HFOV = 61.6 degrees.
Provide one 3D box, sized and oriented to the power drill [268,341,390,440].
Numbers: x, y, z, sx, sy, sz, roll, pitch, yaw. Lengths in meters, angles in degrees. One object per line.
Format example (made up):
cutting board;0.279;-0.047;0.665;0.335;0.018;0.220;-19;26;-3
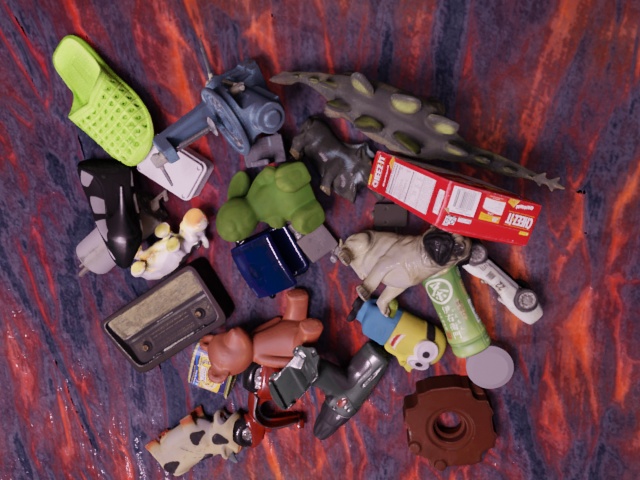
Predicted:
power drill;0.009;0.271;0.957;0.207;0.086;0.232;28;107;-39

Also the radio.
radio;-0.286;0.146;1.025;0.230;0.073;0.131;-32;97;14

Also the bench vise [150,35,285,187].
bench vise;-0.175;-0.198;0.861;0.240;0.128;0.224;-38;55;-14

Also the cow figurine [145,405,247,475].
cow figurine;-0.233;0.400;1.067;0.195;0.085;0.127;-35;89;11

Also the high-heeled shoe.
high-heeled shoe;-0.371;-0.055;0.950;0.086;0.249;0.145;-8;115;-31

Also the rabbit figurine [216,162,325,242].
rabbit figurine;-0.103;-0.066;0.903;0.170;0.159;0.121;-28;125;-12

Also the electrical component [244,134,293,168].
electrical component;-0.093;-0.150;0.911;0.075;0.119;0.047;-9;98;13

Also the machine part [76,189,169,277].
machine part;-0.371;-0.014;1.005;0.243;0.079;0.079;-39;94;14

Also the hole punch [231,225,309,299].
hole punch;-0.097;0.042;0.970;0.116;0.092;0.142;-28;100;17

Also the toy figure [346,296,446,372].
toy figure;0.140;0.157;0.959;0.180;0.089;0.082;32;147;10

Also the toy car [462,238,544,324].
toy car;0.298;0.061;0.917;0.202;0.073;0.056;42;104;-2

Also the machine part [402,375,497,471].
machine part;0.239;0.336;0.994;0.179;0.056;0.179;1;101;8

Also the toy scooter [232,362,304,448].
toy scooter;-0.087;0.308;1.028;0.135;0.075;0.183;10;92;-15

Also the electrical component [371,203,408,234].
electrical component;0.123;-0.044;0.949;0.063;0.021;0.094;3;103;9

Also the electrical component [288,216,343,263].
electrical component;-0.002;-0.001;0.966;0.078;0.045;0.102;-32;96;12

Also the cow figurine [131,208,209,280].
cow figurine;-0.262;0.012;0.991;0.167;0.098;0.068;-33;63;7

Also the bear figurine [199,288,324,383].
bear figurine;-0.109;0.172;0.957;0.196;0.120;0.131;-1;126;-20

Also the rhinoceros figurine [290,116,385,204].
rhinoceros figurine;0.036;-0.131;0.924;0.190;0.073;0.112;41;94;1

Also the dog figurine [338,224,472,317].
dog figurine;0.140;0.010;0.889;0.190;0.121;0.172;-38;58;13

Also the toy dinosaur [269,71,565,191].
toy dinosaur;0.137;-0.177;0.830;0.472;0.198;0.105;20;107;6
